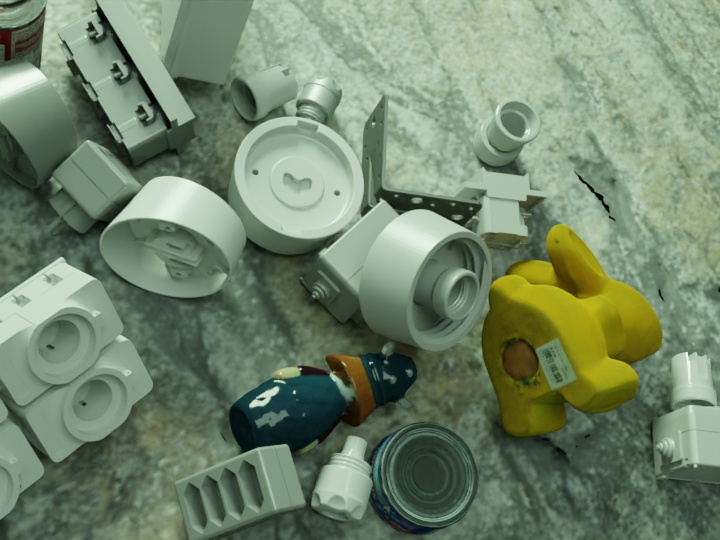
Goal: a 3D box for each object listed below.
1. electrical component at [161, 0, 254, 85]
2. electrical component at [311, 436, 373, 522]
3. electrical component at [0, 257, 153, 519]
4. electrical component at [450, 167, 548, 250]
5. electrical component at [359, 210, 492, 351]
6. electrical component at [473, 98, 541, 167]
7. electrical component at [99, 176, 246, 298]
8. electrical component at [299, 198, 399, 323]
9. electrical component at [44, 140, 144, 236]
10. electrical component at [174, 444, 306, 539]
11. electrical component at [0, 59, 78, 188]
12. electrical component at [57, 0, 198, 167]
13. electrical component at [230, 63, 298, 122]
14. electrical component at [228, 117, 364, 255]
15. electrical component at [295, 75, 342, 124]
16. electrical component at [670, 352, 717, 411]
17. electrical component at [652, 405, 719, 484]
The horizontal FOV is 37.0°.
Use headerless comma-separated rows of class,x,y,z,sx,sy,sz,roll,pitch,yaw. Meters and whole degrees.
electrical component,-0.126,-0.229,0.891,0.056,0.108,0.108,8,51,-19
electrical component,-0.011,0.159,0.828,0.043,0.043,0.062,22,63,-10
electrical component,-0.243,0.092,0.732,0.186,0.060,0.105,-39,128,-28
electrical component,0.123,-0.052,0.960,0.081,0.042,0.063,5,71,-17
electrical component,0.059,0.012,0.845,0.108,0.060,0.108,-21,121,-39
electrical component,0.133,-0.124,0.983,0.045,0.055,0.045,7,68,-17
electrical component,-0.140,-0.022,0.825,0.099,0.099,0.064,31,57,-6
electrical component,0.000,0.000,0.884,0.061,0.061,0.096,46,62,2
electrical component,-0.214,-0.054,0.833,0.077,0.066,0.047,-43,88,1
electrical component,-0.077,0.163,0.792,0.076,0.083,0.047,8,61,-59
electrical component,-0.264,-0.109,0.814,0.064,0.099,0.099,-37,85,-34
electrical component,-0.190,-0.151,0.871,0.063,0.078,0.121,-30,82,-11
electrical component,-0.082,-0.155,0.929,0.046,0.040,0.040,-30,82,-32
electrical component,-0.057,-0.065,0.889,0.108,0.060,0.108,7,68,-17
electrical component,-0.041,-0.139,0.940,0.035,0.035,0.061,28,66,-7
electrical component,0.297,0.101,0.962,0.040,0.040,0.046,14,59,-14
electrical component,0.298,0.149,0.930,0.096,0.061,0.061,9,67,-16
